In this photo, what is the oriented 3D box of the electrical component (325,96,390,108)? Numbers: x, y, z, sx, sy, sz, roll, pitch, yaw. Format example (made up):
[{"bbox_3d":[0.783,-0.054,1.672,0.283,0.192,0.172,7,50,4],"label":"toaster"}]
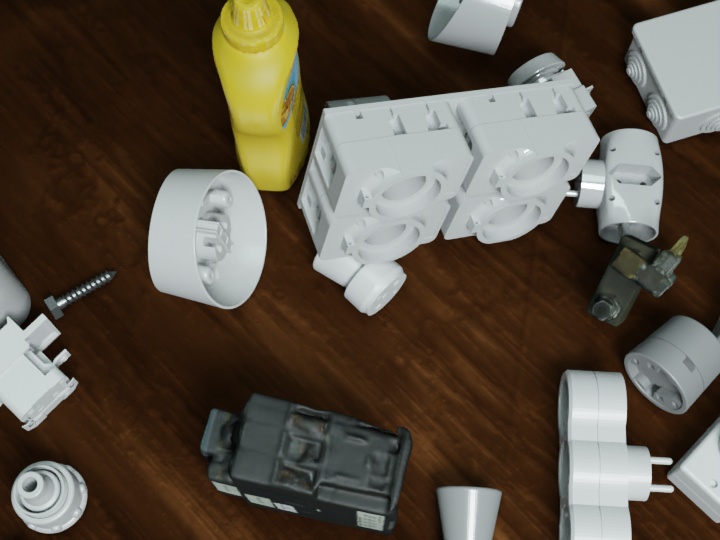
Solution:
[{"bbox_3d":[0.002,-0.105,0.821,0.047,0.055,0.055,-11,70,-8],"label":"electrical component"}]

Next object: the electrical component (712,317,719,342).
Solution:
[{"bbox_3d":[0.297,0.037,0.769,0.066,0.047,0.076,29,72,11],"label":"electrical component"}]

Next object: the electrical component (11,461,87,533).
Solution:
[{"bbox_3d":[-0.212,0.149,0.720,0.048,0.062,0.048,0,69,0],"label":"electrical component"}]

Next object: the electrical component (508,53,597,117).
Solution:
[{"bbox_3d":[0.147,-0.134,0.836,0.066,0.048,0.055,-27,79,-10],"label":"electrical component"}]

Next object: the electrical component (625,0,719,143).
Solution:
[{"bbox_3d":[0.265,-0.154,0.841,0.100,0.048,0.099,-17,70,-6],"label":"electrical component"}]

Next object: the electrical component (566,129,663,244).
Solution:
[{"bbox_3d":[0.184,-0.064,0.810,0.079,0.043,0.077,5,69,2],"label":"electrical component"}]

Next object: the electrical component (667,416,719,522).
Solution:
[{"bbox_3d":[0.259,0.120,0.723,0.083,0.075,0.047,-43,75,-14],"label":"electrical component"}]

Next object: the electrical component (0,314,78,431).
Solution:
[{"bbox_3d":[-0.239,0.075,0.760,0.064,0.042,0.081,41,76,12],"label":"electrical component"}]

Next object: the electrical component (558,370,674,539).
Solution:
[{"bbox_3d":[0.175,0.137,0.729,0.074,0.052,0.138,3,69,2],"label":"electrical component"}]

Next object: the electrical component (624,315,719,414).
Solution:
[{"bbox_3d":[0.223,0.065,0.756,0.047,0.055,0.055,-39,74,-17],"label":"electrical component"}]

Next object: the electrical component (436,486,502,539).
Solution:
[{"bbox_3d":[0.072,0.180,0.720,0.044,0.044,0.065,3,74,1],"label":"electrical component"}]

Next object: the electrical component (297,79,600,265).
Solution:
[{"bbox_3d":[0.061,-0.066,0.750,0.186,0.105,0.060,-10,61,-20],"label":"electrical component"}]

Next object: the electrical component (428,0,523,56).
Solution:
[{"bbox_3d":[0.096,-0.219,0.843,0.064,0.099,0.099,20,70,1],"label":"electrical component"}]

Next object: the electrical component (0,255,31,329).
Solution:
[{"bbox_3d":[-0.282,0.023,0.760,0.079,0.077,0.044,-33,73,-11],"label":"electrical component"}]

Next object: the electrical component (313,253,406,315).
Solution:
[{"bbox_3d":[0.000,0.000,0.785,0.055,0.045,0.045,43,75,14],"label":"electrical component"}]

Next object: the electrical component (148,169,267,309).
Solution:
[{"bbox_3d":[-0.110,-0.024,0.770,0.064,0.099,0.099,8,69,10],"label":"electrical component"}]
